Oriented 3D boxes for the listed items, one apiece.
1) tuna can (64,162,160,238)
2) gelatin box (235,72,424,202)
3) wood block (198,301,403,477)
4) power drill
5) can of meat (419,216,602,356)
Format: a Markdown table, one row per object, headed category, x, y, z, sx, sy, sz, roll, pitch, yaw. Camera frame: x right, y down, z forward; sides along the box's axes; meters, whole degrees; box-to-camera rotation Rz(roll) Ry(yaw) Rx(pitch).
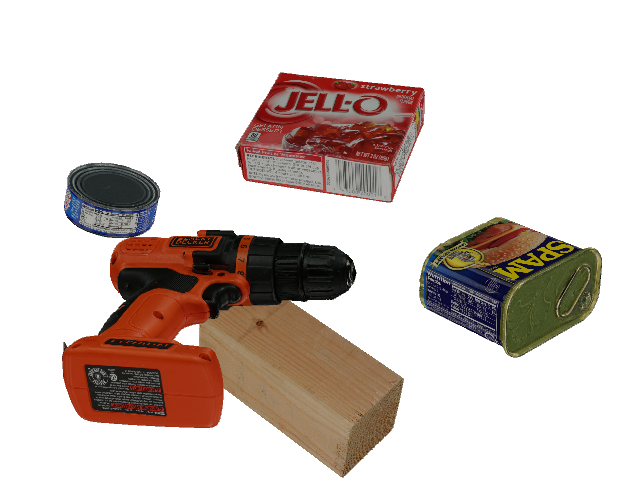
| category | x | y | z | sx | sy | sz | roll | pitch | yaw |
| --- | --- | --- | --- | --- | --- | --- | --- | --- | --- |
| tuna can | -0.194 | -0.037 | 0.993 | 0.086 | 0.034 | 0.086 | 12 | 29 | -7 |
| gelatin box | 0.007 | -0.060 | 0.597 | 0.089 | 0.030 | 0.073 | 10 | 44 | 16 |
| wood block | -0.024 | 0.141 | 1.129 | 0.206 | 0.090 | 0.090 | 33 | 49 | 26 |
| power drill | -0.078 | 0.053 | 0.729 | 0.184 | 0.057 | 0.187 | 0 | 25 | 13 |
| can of meat | 0.132 | 0.029 | 0.750 | 0.101 | 0.057 | 0.084 | -23 | 32 | -34 |
